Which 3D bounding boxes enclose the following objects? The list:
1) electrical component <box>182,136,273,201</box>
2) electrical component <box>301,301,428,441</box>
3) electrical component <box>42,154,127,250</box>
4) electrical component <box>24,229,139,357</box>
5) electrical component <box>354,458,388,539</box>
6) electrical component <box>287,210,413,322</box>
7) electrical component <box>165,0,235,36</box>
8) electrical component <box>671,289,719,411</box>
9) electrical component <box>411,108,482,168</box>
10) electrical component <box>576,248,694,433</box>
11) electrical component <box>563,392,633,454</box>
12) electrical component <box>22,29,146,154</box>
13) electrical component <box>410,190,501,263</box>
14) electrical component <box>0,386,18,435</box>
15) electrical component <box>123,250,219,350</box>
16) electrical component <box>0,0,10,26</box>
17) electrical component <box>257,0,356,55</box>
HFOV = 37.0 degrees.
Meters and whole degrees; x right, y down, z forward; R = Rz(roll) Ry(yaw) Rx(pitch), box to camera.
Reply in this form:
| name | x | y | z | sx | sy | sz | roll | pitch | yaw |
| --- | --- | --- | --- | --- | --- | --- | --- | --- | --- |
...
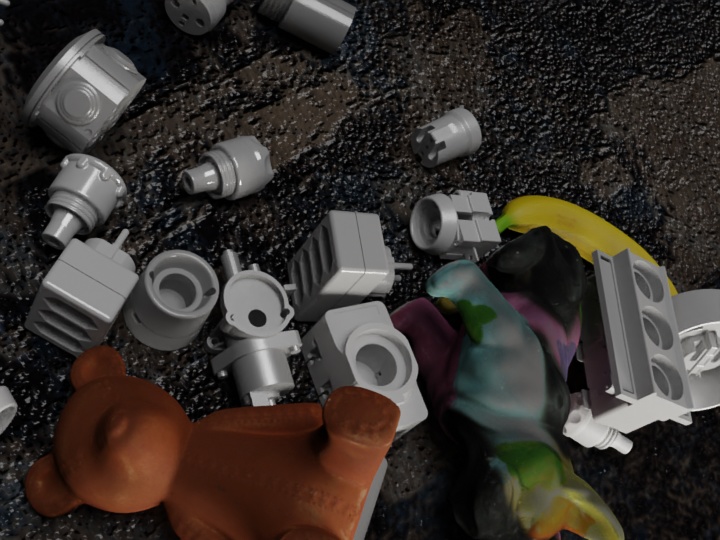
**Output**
| name | x | y | z | sx | sy | sz | roll | pitch | yaw |
| --- | --- | --- | --- | --- | --- | --- | --- | --- | --- |
| electrical component | -0.098 | -0.071 | 0.776 | 0.062 | 0.043 | 0.043 | -21 | 75 | -34 |
| electrical component | 0.003 | 0.072 | 0.741 | 0.050 | 0.055 | 0.089 | -10 | 69 | -32 |
| electrical component | -0.188 | -0.043 | 0.713 | 0.048 | 0.048 | 0.062 | 30 | 61 | -10 |
| electrical component | -0.168 | 0.006 | 0.682 | 0.047 | 0.065 | 0.076 | 31 | 53 | -9 |
| electrical component | -0.029 | 0.144 | 0.691 | 0.079 | 0.043 | 0.077 | 29 | 54 | -11 |
| electrical component | 0.000 | 0.000 | 0.762 | 0.076 | 0.083 | 0.047 | 3 | 62 | -26 |
| electrical component | -0.122 | -0.217 | 0.845 | 0.045 | 0.045 | 0.055 | 34 | 53 | -7 |
| electrical component | 0.273 | 0.062 | 0.865 | 0.099 | 0.099 | 0.064 | 14 | 52 | -21 |
| electrical component | 0.071 | -0.108 | 0.889 | 0.046 | 0.040 | 0.040 | -26 | 77 | -29 |
| electrical component | 0.201 | 0.055 | 0.807 | 0.079 | 0.063 | 0.121 | 23 | 50 | -31 |
| electrical component | 0.181 | 0.120 | 0.821 | 0.061 | 0.035 | 0.035 | 32 | 53 | -11 |
| electrical component | -0.188 | -0.120 | 0.734 | 0.051 | 0.080 | 0.080 | 39 | 52 | -10 |
| electrical component | 0.073 | -0.035 | 0.845 | 0.055 | 0.048 | 0.066 | 3 | 62 | -35 |
| electrical component | -0.233 | 0.075 | 0.622 | 0.055 | 0.048 | 0.066 | 39 | 52 | 7 |
| electrical component | -0.124 | 0.019 | 0.709 | 0.055 | 0.047 | 0.055 | 13 | 58 | -21 |
| electrical component | -0.283 | -0.190 | 0.744 | 0.076 | 0.047 | 0.083 | 17 | 57 | -19 |
| electrical component | -0.049 | -0.214 | 0.883 | 0.081 | 0.043 | 0.043 | 25 | 55 | -14 |
